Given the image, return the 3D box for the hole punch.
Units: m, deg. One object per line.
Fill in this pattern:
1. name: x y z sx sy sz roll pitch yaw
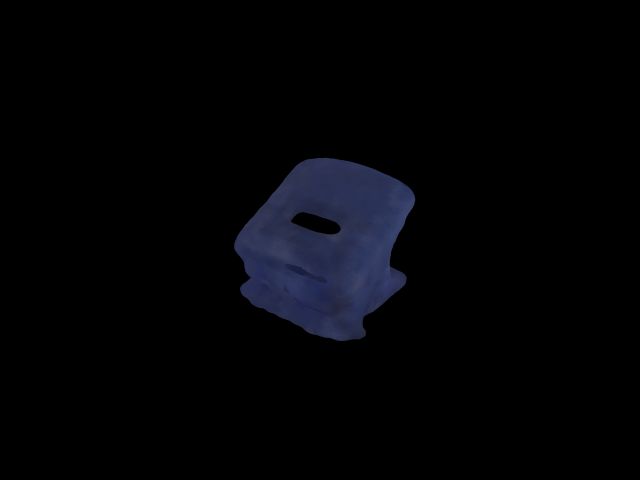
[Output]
1. hole punch: 0.004 0.001 0.400 0.108 0.091 0.101 20 34 31
